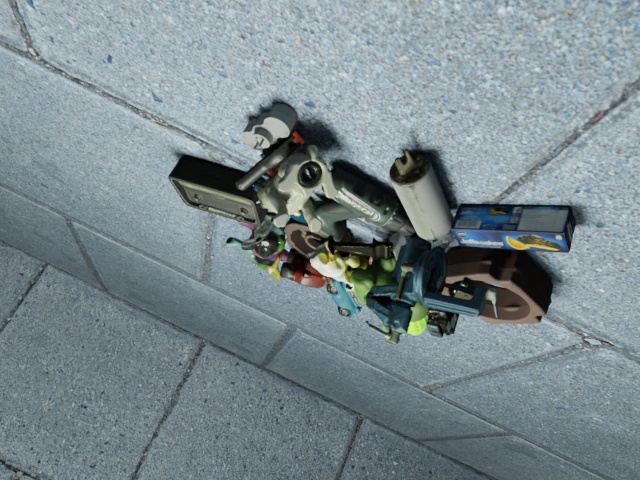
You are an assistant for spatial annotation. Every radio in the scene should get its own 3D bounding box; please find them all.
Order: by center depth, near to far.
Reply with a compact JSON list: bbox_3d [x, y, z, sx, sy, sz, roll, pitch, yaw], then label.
[{"bbox_3d":[-0.236,-0.114,1.294,0.230,0.073,0.131,18,154,16],"label":"radio"}]

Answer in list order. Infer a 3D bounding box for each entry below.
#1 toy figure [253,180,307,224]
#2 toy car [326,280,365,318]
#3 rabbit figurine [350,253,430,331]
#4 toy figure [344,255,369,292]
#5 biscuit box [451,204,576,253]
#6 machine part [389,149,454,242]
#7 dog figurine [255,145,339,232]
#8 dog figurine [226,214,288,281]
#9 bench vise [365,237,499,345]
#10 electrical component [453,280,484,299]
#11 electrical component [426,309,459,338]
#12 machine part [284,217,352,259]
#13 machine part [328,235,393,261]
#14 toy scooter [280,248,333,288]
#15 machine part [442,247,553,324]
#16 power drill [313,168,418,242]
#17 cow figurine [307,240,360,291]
[{"bbox_3d":[-0.079,-0.094,1.209,0.154,0.058,0.064,33,175,-24],"label":"toy figure"},{"bbox_3d":[0.086,0.131,1.462,0.103,0.109,0.161,-13,128,19],"label":"toy car"},{"bbox_3d":[0.160,0.133,1.169,0.170,0.121,0.158,29,135,39],"label":"rabbit figurine"},{"bbox_3d":[0.130,0.107,1.377,0.180,0.089,0.082,35,180,-17],"label":"toy figure"},{"bbox_3d":[0.344,-0.022,0.967,0.203,0.059,0.062,4,147,38],"label":"biscuit box"},{"bbox_3d":[0.189,-0.077,0.983,0.079,0.079,0.243,6,149,35],"label":"machine part"},{"bbox_3d":[-0.061,-0.118,1.052,0.121,0.172,0.191,19,-166,-32],"label":"dog figurine"},{"bbox_3d":[-0.133,0.027,1.443,0.192,0.108,0.219,1,150,35],"label":"dog figurine"},{"bbox_3d":[0.213,0.105,1.025,0.241,0.223,0.128,9,151,34],"label":"bench vise"},{"bbox_3d":[0.306,0.112,1.104,0.063,0.021,0.094,20,155,12],"label":"electrical component"},{"bbox_3d":[0.293,0.160,1.276,0.058,0.134,0.114,7,147,32],"label":"electrical component"},{"bbox_3d":[-0.003,-0.004,1.318,0.179,0.056,0.179,21,153,11],"label":"machine part"},{"bbox_3d":[0.085,0.017,1.146,0.139,0.039,0.084,6,164,7],"label":"machine part"},{"bbox_3d":[-0.029,0.078,1.414,0.135,0.075,0.184,14,-167,1],"label":"toy scooter"},{"bbox_3d":[0.368,0.095,1.141,0.201,0.087,0.201,37,153,-26],"label":"machine part"},{"bbox_3d":[0.078,-0.050,1.131,0.232,0.086,0.207,33,158,-21],"label":"power drill"},{"bbox_3d":[0.050,0.072,1.270,0.167,0.068,0.098,36,155,-16],"label":"cow figurine"}]
